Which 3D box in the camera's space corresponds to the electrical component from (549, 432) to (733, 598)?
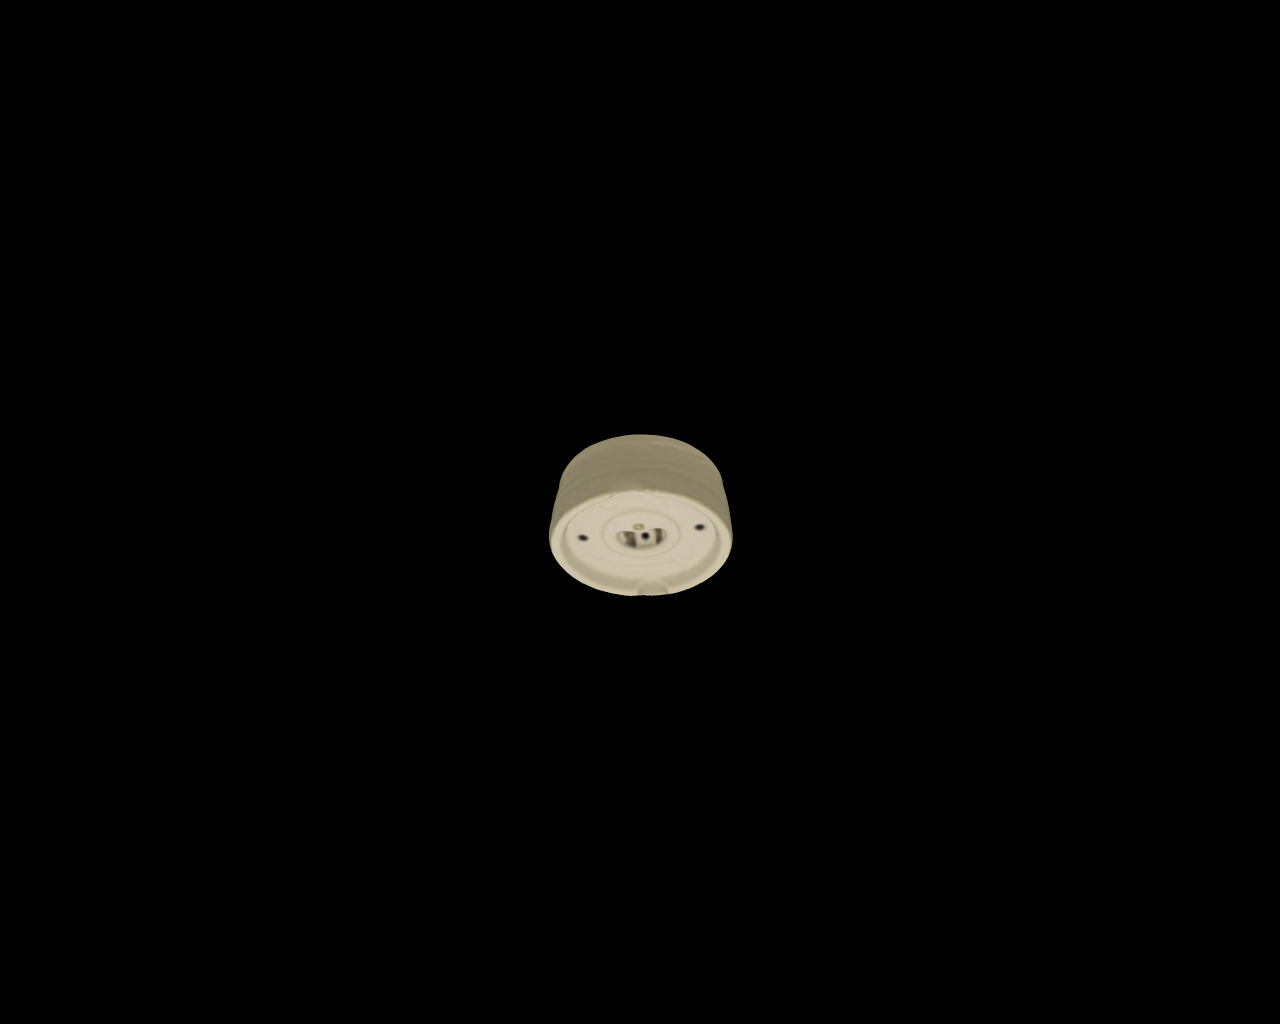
[{"bbox_3d":[0.001,-0.003,0.650,0.108,0.060,0.108,0,-38,0],"label":"electrical component"}]
